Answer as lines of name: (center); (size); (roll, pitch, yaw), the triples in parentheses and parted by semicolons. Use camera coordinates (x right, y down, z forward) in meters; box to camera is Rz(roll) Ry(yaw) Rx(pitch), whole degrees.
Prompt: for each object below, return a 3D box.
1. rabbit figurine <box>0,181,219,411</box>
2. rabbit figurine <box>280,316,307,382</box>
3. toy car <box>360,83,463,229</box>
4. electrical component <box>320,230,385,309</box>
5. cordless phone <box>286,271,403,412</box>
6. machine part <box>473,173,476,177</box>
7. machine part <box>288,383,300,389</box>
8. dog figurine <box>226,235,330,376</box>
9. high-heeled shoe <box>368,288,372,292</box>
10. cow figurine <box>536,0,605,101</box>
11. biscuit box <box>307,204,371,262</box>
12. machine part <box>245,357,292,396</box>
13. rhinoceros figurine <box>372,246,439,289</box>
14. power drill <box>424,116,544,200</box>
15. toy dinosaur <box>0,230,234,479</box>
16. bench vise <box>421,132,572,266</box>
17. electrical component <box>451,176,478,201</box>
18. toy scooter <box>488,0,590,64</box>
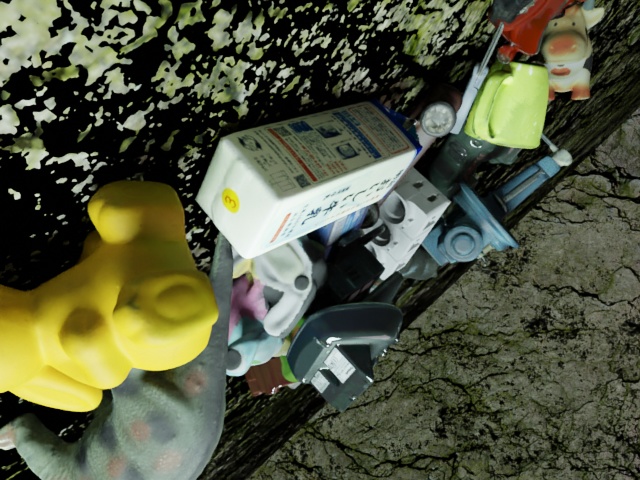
rabbit figurine: (-0.170, 0.048, 0.353); (0.173, 0.122, 0.162); (-15, 159, -31)
rabbit figurine: (0.034, 0.145, 0.767); (0.170, 0.121, 0.159); (0, 104, -37)
toy car: (0.090, -0.094, 0.626); (0.202, 0.053, 0.089); (-51, -173, 27)
electrical component: (0.034, 0.040, 0.622); (0.075, 0.048, 0.119); (-31, 160, -32)
cordless phone: (0.055, 0.083, 0.593); (0.184, 0.089, 0.146); (-43, 167, -34)
machine part: (0.221, -0.088, 0.961); (0.139, 0.039, 0.084); (-36, 156, -16)
machine part: (-0.015, 0.209, 1.059); (0.243, 0.079, 0.079); (-43, 162, -2)
dog figurine: (-0.063, 0.080, 0.627); (0.191, 0.108, 0.219); (-45, 167, -4)
high-heeled shoe: (0.146, 0.081, 1.004); (0.249, 0.145, 0.086); (-41, 163, -2)
cow figurine: (0.323, -0.250, 0.709); (0.195, 0.086, 0.127); (-37, 124, -59)
biscuit box: (-0.001, -0.002, 0.633); (0.059, 0.063, 0.202); (-33, 159, -29)
machine part: (-0.044, 0.215, 0.936); (0.179, 0.056, 0.179); (-19, 173, -2)
rhinoceros figurine: (0.127, 0.036, 0.933); (0.190, 0.073, 0.112); (0, 119, -33)
power drill: (0.269, -0.164, 0.825); (0.207, 0.086, 0.232); (-29, 159, -49)
toy dinosaur: (-0.157, 0.174, 0.487); (0.404, 0.192, 0.131); (-50, 163, 22)
bench vise: (0.251, -0.047, 0.778); (0.240, 0.129, 0.223); (-41, 169, 18)
electrical component: (0.236, -0.102, 0.914); (0.094, 0.063, 0.021); (-34, 160, -30)
toy scooter: (0.241, -0.255, 0.563); (0.184, 0.075, 0.135); (-37, 161, -10)
